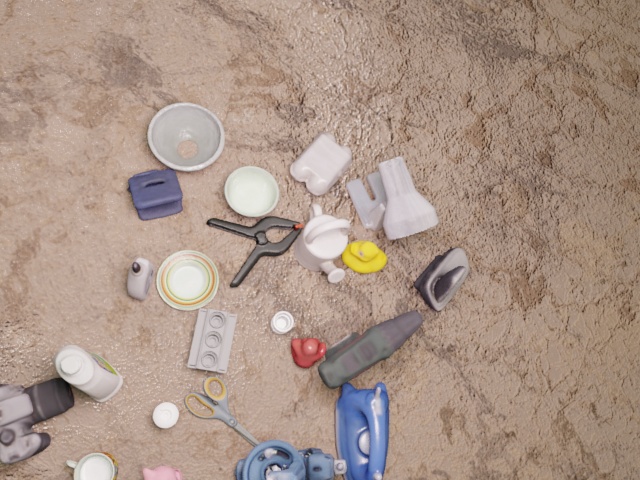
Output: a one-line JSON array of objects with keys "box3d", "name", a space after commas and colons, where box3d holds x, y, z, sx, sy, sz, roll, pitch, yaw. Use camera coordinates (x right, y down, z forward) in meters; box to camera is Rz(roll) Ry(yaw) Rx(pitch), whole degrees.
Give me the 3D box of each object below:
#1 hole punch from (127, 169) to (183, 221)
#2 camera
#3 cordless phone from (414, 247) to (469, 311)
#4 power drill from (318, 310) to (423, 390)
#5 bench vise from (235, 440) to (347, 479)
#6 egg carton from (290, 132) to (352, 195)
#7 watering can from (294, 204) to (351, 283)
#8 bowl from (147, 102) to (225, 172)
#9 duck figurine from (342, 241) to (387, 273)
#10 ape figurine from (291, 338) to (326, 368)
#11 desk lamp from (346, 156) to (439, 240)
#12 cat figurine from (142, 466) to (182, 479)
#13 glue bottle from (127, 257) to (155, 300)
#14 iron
[{"box3d": [-0.357, -0.106, 1.236, 0.109, 0.091, 0.101, -15, 78, -17], "name": "hole punch"}, {"box3d": [-0.532, 0.324, 1.064, 0.137, 0.100, 0.143, -19, 79, -18], "name": "camera"}, {"box3d": [0.302, 0.076, 1.290, 0.094, 0.185, 0.148, 39, 69, 1], "name": "cordless phone"}, {"box3d": [0.089, 0.226, 1.183, 0.230, 0.208, 0.075, -32, 83, -19], "name": "power drill"}, {"box3d": [-0.050, 0.429, 1.084, 0.208, 0.219, 0.121, -18, 79, -17], "name": "bench vise"}, {"box3d": [0.005, -0.180, 1.355, 0.107, 0.069, 0.150, 38, 69, 0], "name": "egg carton"}, {"box3d": [0.013, 0.004, 1.237, 0.101, 0.194, 0.173, -34, 84, -20], "name": "watering can"}, {"box3d": [-0.300, -0.220, 1.292, 0.168, 0.074, 0.167, 4, 73, -12], "name": "bowl"}, {"box3d": [0.109, 0.032, 1.309, 0.104, 0.086, 0.077, 15, 71, -9], "name": "duck figurine"}, {"box3d": [-0.024, 0.232, 1.216, 0.078, 0.092, 0.076, 31, 70, -3], "name": "ape figurine"}, {"box3d": [0.159, -0.086, 1.288, 0.118, 0.213, 0.203, -22, 80, -18], "name": "desk lamp"}, {"box3d": [-0.284, 0.476, 1.069, 0.067, 0.117, 0.128, -21, 80, -18], "name": "cat figurine"}, {"box3d": [-0.359, 0.069, 1.141, 0.037, 0.173, 0.078, 17, 71, -8], "name": "glue bottle"}, {"box3d": [0.103, 0.420, 1.165, 0.119, 0.141, 0.258, 2, 74, -12], "name": "iron"}]
